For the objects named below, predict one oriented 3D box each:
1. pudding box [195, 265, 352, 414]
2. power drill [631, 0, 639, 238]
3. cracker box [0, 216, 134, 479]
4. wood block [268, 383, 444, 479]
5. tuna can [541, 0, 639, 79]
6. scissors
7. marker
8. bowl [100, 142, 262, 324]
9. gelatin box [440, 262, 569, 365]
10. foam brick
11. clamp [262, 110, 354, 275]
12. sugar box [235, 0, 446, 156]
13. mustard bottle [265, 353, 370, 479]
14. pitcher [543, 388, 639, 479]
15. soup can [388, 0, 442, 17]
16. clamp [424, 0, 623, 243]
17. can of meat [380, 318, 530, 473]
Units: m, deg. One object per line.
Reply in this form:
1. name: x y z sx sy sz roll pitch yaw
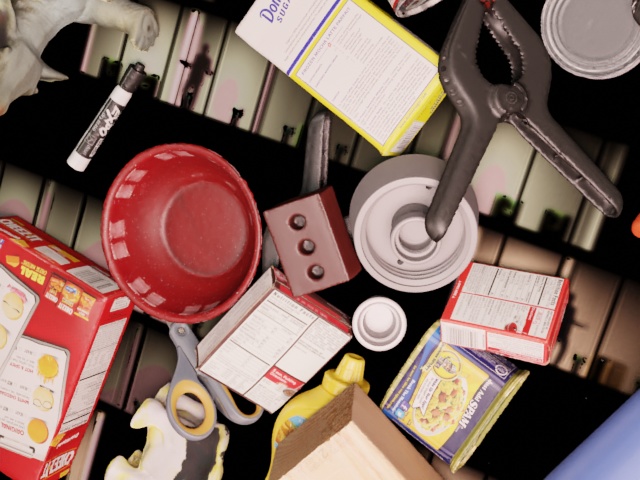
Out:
1. pudding box: -0.041 0.089 0.929 0.090 0.039 0.114 35 111 -22
2. power drill: 0.290 -0.081 0.762 0.184 0.057 0.187 21 87 8
3. cracker box: -0.286 0.107 1.037 0.164 0.072 0.214 28 105 18
4. wood block: 0.061 0.230 0.861 0.090 0.091 0.206 -40 97 10
5. tuna can: 0.217 -0.168 0.829 0.086 0.033 0.086 2 96 22
6. scissors: -0.137 0.102 0.976 0.202 0.096 0.016 43 148 11
7. marker: -0.201 -0.117 1.009 0.020 0.020 0.121 41 108 13
8. bowl: -0.116 -0.008 0.965 0.162 0.055 0.162 2 96 21
9. gelatin box: 0.149 0.058 0.856 0.089 0.073 0.030 11 135 20
10. foam brick: -0.006 0.001 0.884 0.053 0.051 0.078 -18 97 16
11. clamp: 0.012 -0.012 0.924 0.120 0.039 0.172 31 107 16
12. sugar box: 0.023 -0.160 0.902 0.176 0.048 0.093 42 106 17
13. mustard bottle: 0.002 0.189 0.934 0.096 0.058 0.192 21 102 17
14. pitcher: 0.268 0.182 0.800 0.243 0.149 0.145 -51 61 15
15. soup can: 0.066 -0.242 0.865 0.069 0.068 0.102 -32 82 21
16. clamp: 0.154 -0.102 0.840 0.164 0.036 0.210 -1 79 -15
17. can of meat: 0.109 0.127 0.887 0.084 0.057 0.102 36 106 17
